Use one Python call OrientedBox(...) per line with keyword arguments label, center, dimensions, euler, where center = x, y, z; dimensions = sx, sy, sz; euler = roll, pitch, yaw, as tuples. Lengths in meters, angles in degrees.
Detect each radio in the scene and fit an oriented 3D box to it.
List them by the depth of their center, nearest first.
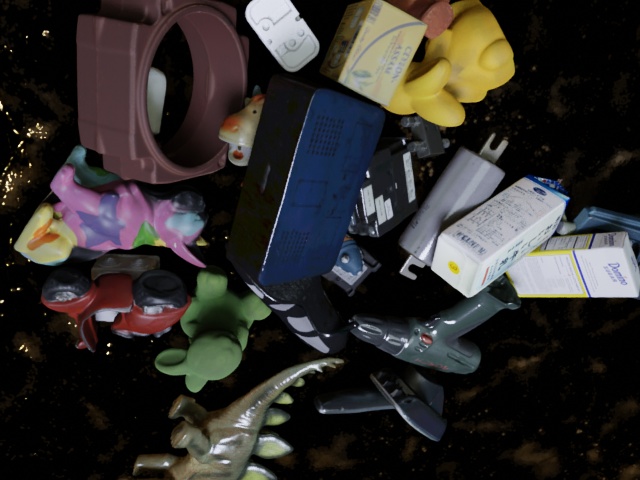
OrientedBox(label="radio", center=(-0.016, -0.066, 0.628), dimensions=(0.131, 0.073, 0.229), euler=(-4, 119, -46))

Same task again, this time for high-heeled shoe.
OrientedBox(label="high-heeled shoe", center=(-0.050, 0.085, 0.787), dimensions=(0.248, 0.145, 0.086), euler=(37, 60, -14))

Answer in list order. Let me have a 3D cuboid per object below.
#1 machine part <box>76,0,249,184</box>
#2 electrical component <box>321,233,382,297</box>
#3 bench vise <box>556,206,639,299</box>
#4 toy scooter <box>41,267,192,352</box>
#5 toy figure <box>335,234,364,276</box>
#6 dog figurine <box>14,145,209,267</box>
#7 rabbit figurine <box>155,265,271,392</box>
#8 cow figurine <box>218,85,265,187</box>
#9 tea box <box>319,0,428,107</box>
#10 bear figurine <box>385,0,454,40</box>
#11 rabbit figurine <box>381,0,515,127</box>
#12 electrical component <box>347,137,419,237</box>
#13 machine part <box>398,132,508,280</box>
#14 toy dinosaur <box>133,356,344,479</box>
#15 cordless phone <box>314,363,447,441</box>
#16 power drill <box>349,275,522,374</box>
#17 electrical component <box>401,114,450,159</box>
OrientedBox(label="machine part", center=(-0.167, -0.173, 0.611), dimensions=(0.087, 0.201, 0.200), euler=(18, 112, 24))
OrientedBox(label="electrical component", center=(0.025, 0.020, 0.801), dimensions=(0.075, 0.048, 0.119), euler=(-44, 112, 9))
OrientedBox(label="bench vise", center=(0.479, -0.009, 0.800), dimensions=(0.241, 0.129, 0.223), euler=(13, 139, -6))
OrientedBox(label="toy scooter", center=(-0.270, 0.099, 0.717), dimensions=(0.184, 0.075, 0.135), euler=(6, 127, -20))
OrientedBox(label="toy figure", center=(-0.002, -0.002, 0.748), dimensions=(0.155, 0.064, 0.057), euler=(27, 101, 18))
OrientedBox(label="dog figurine", center=(-0.258, -0.014, 0.716), dimensions=(0.219, 0.109, 0.191), euler=(31, 103, -21))
OrientedBox(label="rabbit figurine", center=(-0.158, 0.135, 0.751), dimensions=(0.159, 0.170, 0.121), euler=(-45, 110, 9))
OrientedBox(label="cow figurine", center=(-0.046, -0.111, 0.685), dimensions=(0.194, 0.086, 0.127), euler=(15, 97, -50))
OrientedBox(label="tea box", center=(0.056, -0.225, 0.644), dimensions=(0.068, 0.170, 0.098), euler=(22, 108, -14))
OrientedBox(label="bear figurine", center=(0.153, -0.351, 0.635), dimensions=(0.196, 0.132, 0.120), euler=(-42, 112, 15))
OrientedBox(label="rabbit figurine", center=(0.155, -0.206, 0.691), dimensions=(0.173, 0.162, 0.121), euler=(-18, 126, 18))
OrientedBox(label="electrical component", center=(0.073, -0.071, 0.733), dimensions=(0.134, 0.058, 0.114), euler=(-29, 116, -41))
OrientedBox(label="machine part", center=(0.189, -0.047, 0.783), dimensions=(0.079, 0.079, 0.243), euler=(28, 106, -17))
OrientedBox(label="toy dinosaur", center=(-0.155, 0.327, 0.868), dimensions=(0.198, 0.105, 0.471), euler=(30, 114, -26))
OrientedBox(label="cordless phone", center=(0.090, 0.259, 0.845), dimensions=(0.184, 0.147, 0.088), euler=(-4, 101, -14))
OrientedBox(label="power drill", center=(0.188, 0.119, 0.829), dimensions=(0.232, 0.086, 0.207), euler=(29, 115, -22))
OrientedBox(label="electrical component", center=(0.149, -0.147, 0.749), dimensions=(0.094, 0.021, 0.063), euler=(-13, 90, -44))
